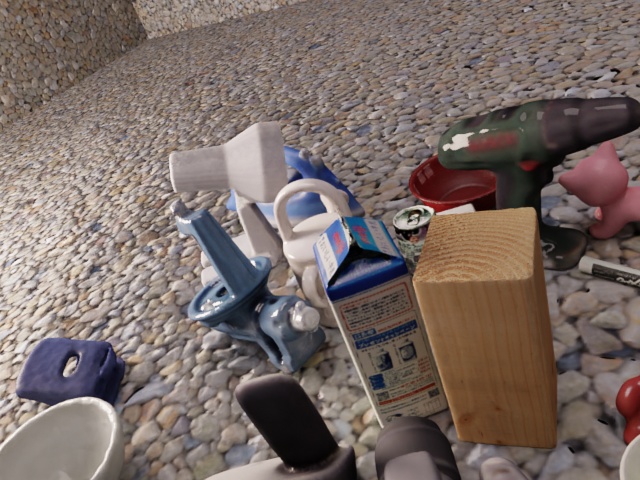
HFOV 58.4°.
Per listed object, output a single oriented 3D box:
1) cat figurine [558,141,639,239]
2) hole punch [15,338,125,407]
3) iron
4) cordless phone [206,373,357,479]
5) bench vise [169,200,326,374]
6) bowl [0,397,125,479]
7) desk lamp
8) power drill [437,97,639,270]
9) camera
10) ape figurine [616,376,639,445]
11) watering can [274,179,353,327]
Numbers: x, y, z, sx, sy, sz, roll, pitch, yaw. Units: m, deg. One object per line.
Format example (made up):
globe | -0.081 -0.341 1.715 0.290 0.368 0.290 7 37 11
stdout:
cat figurine | 0.360 -0.061 0.688 0.127 0.118 0.067 5 41 35
hole punch | -0.323 0.177 0.752 0.101 0.091 0.108 -17 32 7
iron | -0.052 -0.105 0.966 0.257 0.142 0.119 4 40 34
cordless phone | -0.053 0.184 0.498 0.147 0.185 0.094 -17 32 6
bench vise | -0.086 0.045 0.690 0.206 0.220 0.121 -2 37 28
bowl | -0.278 0.259 0.619 0.167 0.075 0.167 -15 33 10
desk lamp | -0.123 -0.058 0.870 0.203 0.214 0.117 -21 32 0
power drill | 0.256 -0.069 0.674 0.228 0.209 0.076 9 43 39
camera | 0.098 0.203 0.461 0.143 0.101 0.136 -17 32 7
ape figurine | 0.289 0.129 0.470 0.076 0.092 0.077 -29 33 -12
watering can | 0.005 0.003 0.724 0.101 0.194 0.172 -19 32 3
